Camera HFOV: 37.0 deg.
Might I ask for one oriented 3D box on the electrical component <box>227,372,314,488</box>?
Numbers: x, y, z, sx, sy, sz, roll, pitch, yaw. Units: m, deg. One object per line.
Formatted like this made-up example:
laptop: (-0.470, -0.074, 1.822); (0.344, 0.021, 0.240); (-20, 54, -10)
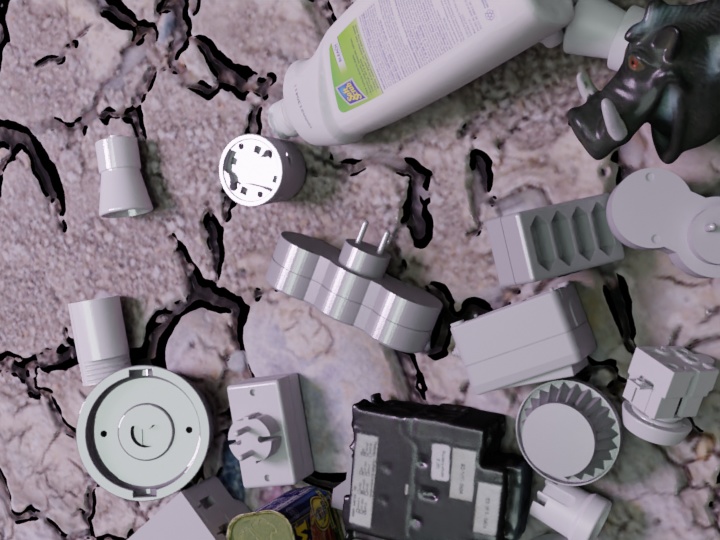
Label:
electrical component: (-0.078, 0.129, 0.842); (0.047, 0.076, 0.083); (-9, 91, 22)

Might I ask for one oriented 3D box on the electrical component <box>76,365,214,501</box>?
electrical component: (-0.172, 0.132, 0.885); (0.108, 0.060, 0.108); (0, 86, 2)

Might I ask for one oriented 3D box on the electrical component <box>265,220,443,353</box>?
electrical component: (0.000, 0.000, 0.809); (0.138, 0.052, 0.073); (26, 104, 19)

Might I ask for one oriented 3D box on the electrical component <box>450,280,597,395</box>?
electrical component: (0.112, 0.053, 0.762); (0.096, 0.062, 0.061); (-22, 86, 23)

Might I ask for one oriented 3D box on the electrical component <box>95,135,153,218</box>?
electrical component: (-0.199, -0.079, 0.894); (0.044, 0.044, 0.065); (-11, 86, 24)

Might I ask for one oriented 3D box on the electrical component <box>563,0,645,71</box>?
electrical component: (0.171, -0.159, 0.726); (0.055, 0.045, 0.045); (25, 104, 19)

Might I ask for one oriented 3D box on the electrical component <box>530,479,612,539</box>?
electrical component: (0.150, 0.172, 0.769); (0.046, 0.040, 0.040); (28, 105, 24)

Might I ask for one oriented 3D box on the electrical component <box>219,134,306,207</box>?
electrical component: (-0.074, -0.077, 0.837); (0.055, 0.047, 0.055); (2, 96, 23)

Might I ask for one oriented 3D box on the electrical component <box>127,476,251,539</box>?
electrical component: (-0.154, 0.252, 0.893); (0.150, 0.062, 0.089); (-43, 78, 21)

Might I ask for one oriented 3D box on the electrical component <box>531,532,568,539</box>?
electrical component: (0.151, 0.248, 0.775); (0.099, 0.064, 0.099); (3, 105, 11)

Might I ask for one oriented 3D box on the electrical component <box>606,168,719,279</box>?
electrical component: (0.226, -0.021, 0.684); (0.138, 0.074, 0.052); (25, 92, 7)

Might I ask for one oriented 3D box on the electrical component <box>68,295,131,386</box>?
electrical component: (-0.219, 0.065, 0.914); (0.043, 0.043, 0.081); (-9, 91, 24)

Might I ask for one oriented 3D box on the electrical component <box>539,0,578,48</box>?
electrical component: (0.120, -0.185, 0.747); (0.062, 0.048, 0.048); (29, 106, 25)

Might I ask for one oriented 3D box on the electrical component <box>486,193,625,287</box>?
electrical component: (0.125, -0.018, 0.749); (0.076, 0.083, 0.047); (-13, 90, 61)

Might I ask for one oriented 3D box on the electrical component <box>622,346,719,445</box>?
electrical component: (0.207, 0.085, 0.729); (0.048, 0.066, 0.055); (40, 122, 52)
